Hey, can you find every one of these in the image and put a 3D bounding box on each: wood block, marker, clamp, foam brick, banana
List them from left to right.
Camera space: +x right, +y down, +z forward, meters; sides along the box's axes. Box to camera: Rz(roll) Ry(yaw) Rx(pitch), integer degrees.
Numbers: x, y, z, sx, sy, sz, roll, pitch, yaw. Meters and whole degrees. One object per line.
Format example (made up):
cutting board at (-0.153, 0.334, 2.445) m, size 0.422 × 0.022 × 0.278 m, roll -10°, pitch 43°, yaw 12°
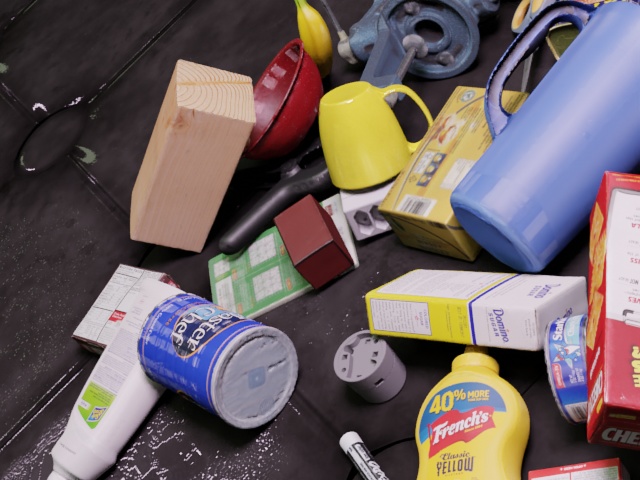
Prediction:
wood block at (-0.152, -0.094, 1.243) m, size 0.090 × 0.090 × 0.206 m, roll -98°, pitch 26°, yaw -46°
clamp at (-0.033, -0.065, 1.240) m, size 0.210 × 0.036 × 0.164 m, roll -23°, pitch 33°, yaw 19°
foam brick at (-0.007, 0.001, 1.130) m, size 0.051 × 0.053 × 0.078 m, roll -34°, pitch 46°, yaw 9°
banana at (-0.006, -0.236, 1.308) m, size 0.037 × 0.198 × 0.069 m, roll -12°, pitch 74°, yaw -1°
marker at (0.051, 0.211, 0.931) m, size 0.020 × 0.020 × 0.121 m, roll -41°, pitch 38°, yaw 0°

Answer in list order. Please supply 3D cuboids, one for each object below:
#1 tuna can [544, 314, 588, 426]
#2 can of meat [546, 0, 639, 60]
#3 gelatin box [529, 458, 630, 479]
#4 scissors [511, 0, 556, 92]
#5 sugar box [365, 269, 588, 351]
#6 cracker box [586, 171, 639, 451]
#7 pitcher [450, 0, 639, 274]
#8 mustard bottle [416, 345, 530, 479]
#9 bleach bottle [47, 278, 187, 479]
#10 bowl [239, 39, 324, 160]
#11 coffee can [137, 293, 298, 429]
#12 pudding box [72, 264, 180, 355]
tuna can at (0.209, 0.103, 0.850) m, size 0.034 × 0.086 × 0.086 m, roll -15°, pitch 46°, yaw 28°
can of meat at (0.297, -0.237, 1.119) m, size 0.102 × 0.057 × 0.084 m, roll -6°, pitch 48°, yaw 36°
gelatin box at (0.196, 0.213, 0.801) m, size 0.073 × 0.030 × 0.089 m, roll -16°, pitch 45°, yaw 26°
scissors at (0.223, -0.213, 1.163) m, size 0.201 × 0.016 × 0.096 m, roll -69°, pitch 12°, yaw -20°
sugar box at (0.138, 0.060, 0.949) m, size 0.177 × 0.048 × 0.093 m, roll 5°, pitch 18°, yaw 41°
cracker box at (0.286, 0.056, 0.793) m, size 0.164 × 0.072 × 0.213 m, roll 7°, pitch 53°, yaw 6°
pitcher at (0.225, -0.096, 0.977) m, size 0.243 × 0.145 × 0.149 m, roll -47°, pitch 35°, yaw -7°
mustard bottle at (0.125, 0.167, 0.881) m, size 0.096 × 0.058 × 0.191 m, roll -17°, pitch 44°, yaw 31°
bleach bottle at (-0.220, 0.166, 1.166) m, size 0.103 × 0.068 × 0.250 m, roll 14°, pitch 67°, yaw 51°
bowl at (-0.043, -0.153, 1.255) m, size 0.162 × 0.055 × 0.162 m, roll -51°, pitch 22°, yaw 29°
coffee can at (-0.105, 0.120, 1.079) m, size 0.141 × 0.102 × 0.102 m, roll 18°, pitch 66°, yaw 47°
pudding box at (-0.230, 0.086, 1.267) m, size 0.090 × 0.039 × 0.113 m, roll 9°, pitch 58°, yaw 44°
